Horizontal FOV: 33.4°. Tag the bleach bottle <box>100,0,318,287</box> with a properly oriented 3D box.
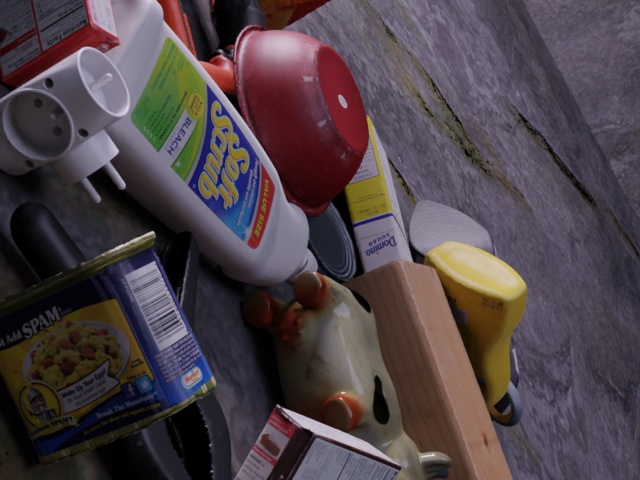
[{"bbox_3d":[-0.076,-0.049,0.738,0.250,0.068,0.102,45,57,-42],"label":"bleach bottle"}]

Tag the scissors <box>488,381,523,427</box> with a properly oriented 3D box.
[{"bbox_3d":[0.141,0.110,1.046,0.016,0.096,0.202,-7,74,-38],"label":"scissors"}]

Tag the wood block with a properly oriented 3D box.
[{"bbox_3d":[0.077,0.130,0.872,0.090,0.090,0.206,15,53,-62],"label":"wood block"}]

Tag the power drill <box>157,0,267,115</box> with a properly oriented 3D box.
[{"bbox_3d":[-0.085,-0.146,0.841,0.187,0.057,0.184,18,52,-60],"label":"power drill"}]

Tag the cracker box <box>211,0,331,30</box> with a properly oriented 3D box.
[{"bbox_3d":[-0.003,-0.297,0.976,0.072,0.214,0.164,38,35,-46],"label":"cracker box"}]

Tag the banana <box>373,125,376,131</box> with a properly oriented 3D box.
[{"bbox_3d":[0.011,-0.128,1.063,0.197,0.037,0.069,35,38,-50],"label":"banana"}]

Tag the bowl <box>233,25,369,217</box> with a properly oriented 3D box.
[{"bbox_3d":[-0.005,-0.103,0.847,0.162,0.055,0.162,48,33,-45],"label":"bowl"}]

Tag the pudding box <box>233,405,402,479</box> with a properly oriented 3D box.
[{"bbox_3d":[-0.008,0.160,0.658,0.039,0.090,0.113,27,-5,37],"label":"pudding box"}]

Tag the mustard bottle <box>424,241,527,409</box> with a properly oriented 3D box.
[{"bbox_3d":[0.131,0.101,0.976,0.058,0.096,0.192,-28,135,-37],"label":"mustard bottle"}]

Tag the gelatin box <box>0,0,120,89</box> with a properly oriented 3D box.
[{"bbox_3d":[-0.164,-0.142,0.650,0.030,0.073,0.089,24,45,-59],"label":"gelatin box"}]

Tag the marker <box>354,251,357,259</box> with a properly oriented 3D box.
[{"bbox_3d":[-0.006,-0.027,0.946,0.121,0.020,0.020,55,24,-21],"label":"marker"}]

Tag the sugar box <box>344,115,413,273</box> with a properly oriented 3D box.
[{"bbox_3d":[0.054,-0.020,1.014,0.093,0.048,0.176,58,19,-59],"label":"sugar box"}]

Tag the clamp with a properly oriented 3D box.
[{"bbox_3d":[-0.102,0.074,0.609,0.164,0.036,0.210,22,47,-58],"label":"clamp"}]

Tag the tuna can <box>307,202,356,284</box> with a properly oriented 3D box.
[{"bbox_3d":[-0.006,0.001,0.897,0.086,0.034,0.086,47,29,-36],"label":"tuna can"}]

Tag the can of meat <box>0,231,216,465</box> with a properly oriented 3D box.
[{"bbox_3d":[-0.112,0.054,0.526,0.084,0.102,0.057,65,23,-3],"label":"can of meat"}]
